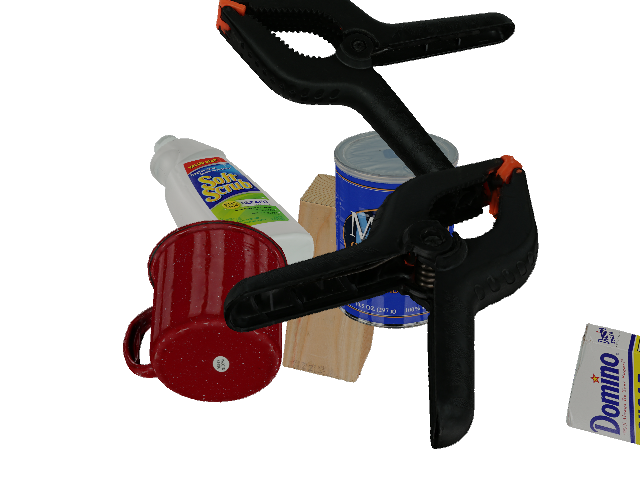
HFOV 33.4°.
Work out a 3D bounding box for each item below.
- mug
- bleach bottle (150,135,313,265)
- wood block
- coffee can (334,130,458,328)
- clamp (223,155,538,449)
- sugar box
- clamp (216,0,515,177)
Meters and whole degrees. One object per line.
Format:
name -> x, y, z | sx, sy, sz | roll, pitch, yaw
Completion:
mug -> -0.077, 0.052, 0.681 | 0.117, 0.081, 0.093 | -21, -48, 16
bleach bottle -> -0.108, -0.037, 1.041 | 0.102, 0.068, 0.251 | -10, 35, -30
wood block -> 0.019, 0.042, 1.201 | 0.090, 0.206, 0.090 | 12, 25, 10
coffee can -> 0.063, -0.011, 0.908 | 0.103, 0.140, 0.103 | -1, 27, 0
clamp -> 0.054, 0.020, 0.486 | 0.120, 0.039, 0.171 | 39, 56, 24
sugar box -> 0.315, 0.141, 0.951 | 0.176, 0.093, 0.048 | 11, 23, 15
clamp -> 0.026, -0.115, 0.737 | 0.210, 0.164, 0.036 | 14, -31, -3
